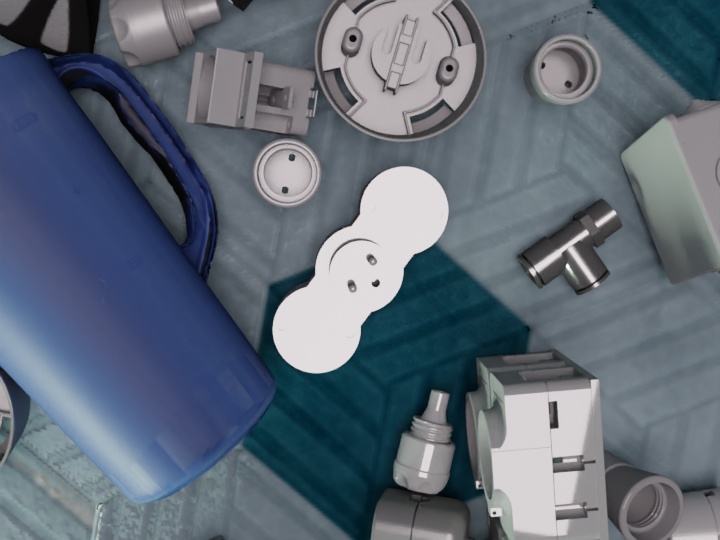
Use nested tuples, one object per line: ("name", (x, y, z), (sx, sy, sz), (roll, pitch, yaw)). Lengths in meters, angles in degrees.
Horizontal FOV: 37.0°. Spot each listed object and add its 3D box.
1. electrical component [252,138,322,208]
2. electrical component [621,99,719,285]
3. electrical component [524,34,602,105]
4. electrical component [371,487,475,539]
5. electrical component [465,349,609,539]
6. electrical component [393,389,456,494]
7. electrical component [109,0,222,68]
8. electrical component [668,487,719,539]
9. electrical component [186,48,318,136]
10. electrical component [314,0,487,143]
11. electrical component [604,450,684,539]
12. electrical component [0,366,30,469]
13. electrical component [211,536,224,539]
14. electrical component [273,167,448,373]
("electrical component", (-0.043, -0.057, 0.639), (0.040, 0.046, 0.040), (0, 94, -2))
("electrical component", (0.201, -0.045, 0.624), (0.048, 0.099, 0.099), (-19, 83, -5))
("electrical component", (0.119, -0.118, 0.641), (0.040, 0.046, 0.040), (0, 95, -2))
("electrical component", (0.037, 0.186, 0.652), (0.059, 0.054, 0.095), (7, 94, 10))
("electrical component", (0.103, 0.149, 0.632), (0.060, 0.105, 0.186), (-5, 95, -2))
("electrical component", (0.042, 0.104, 0.662), (0.035, 0.035, 0.061), (14, 91, -3))
("electrical component", (-0.113, -0.146, 0.631), (0.062, 0.043, 0.043), (-17, 95, -2))
("electrical component", (0.209, 0.163, 0.664), (0.047, 0.055, 0.055), (-5, 95, 1))
("electrical component", (-0.062, -0.101, 0.624), (0.064, 0.081, 0.042), (8, 95, -25))
("electrical component", (0.023, -0.123, 0.627), (0.099, 0.064, 0.099), (0, 95, -3))
("electrical component", (0.159, 0.135, 0.653), (0.044, 0.065, 0.044), (-4, 101, -20))
("electrical component", (-0.245, 0.082, 0.633), (0.099, 0.064, 0.099), (0, 95, -2))
("electrical component", (-0.067, 0.204, 0.658), (0.076, 0.047, 0.083), (-28, 95, 0))
("electrical component", (0.000, 0.000, 0.632), (0.052, 0.073, 0.138), (36, 92, -5))
